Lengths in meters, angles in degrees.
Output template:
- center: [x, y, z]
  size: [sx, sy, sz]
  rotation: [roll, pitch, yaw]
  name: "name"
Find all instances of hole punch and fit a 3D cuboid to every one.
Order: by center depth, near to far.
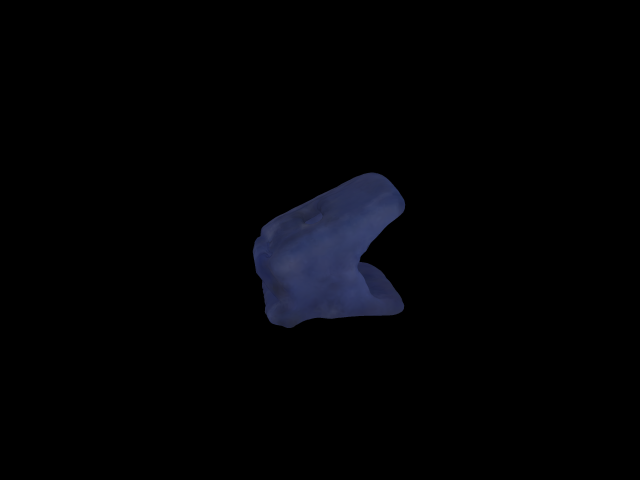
- center: [0.004, 0.001, 0.400]
  size: [0.101, 0.091, 0.108]
  rotation: [-3, 15, -9]
  name: "hole punch"
